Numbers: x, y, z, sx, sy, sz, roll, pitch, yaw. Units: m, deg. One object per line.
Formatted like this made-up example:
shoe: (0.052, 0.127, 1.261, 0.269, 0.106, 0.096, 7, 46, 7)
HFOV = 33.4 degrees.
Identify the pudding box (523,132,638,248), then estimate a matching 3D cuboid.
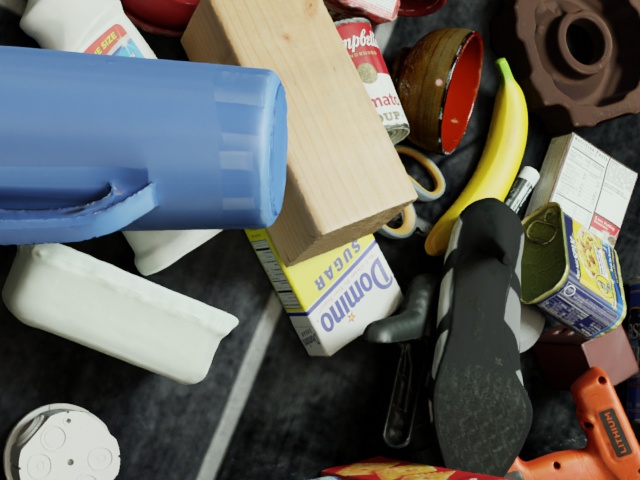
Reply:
pudding box: (0.251, -0.035, 1.036, 0.090, 0.039, 0.113, 28, 72, -20)

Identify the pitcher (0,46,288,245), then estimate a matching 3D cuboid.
pitcher: (-0.148, -0.059, 0.718, 0.243, 0.145, 0.149, 2, 81, 4)

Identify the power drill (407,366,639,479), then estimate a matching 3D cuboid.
power drill: (0.173, 0.181, 0.932, 0.187, 0.057, 0.184, -25, 91, 4)

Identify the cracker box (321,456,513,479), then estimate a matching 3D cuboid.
cracker box: (0.086, 0.263, 0.829, 0.072, 0.214, 0.164, -8, 89, -27)

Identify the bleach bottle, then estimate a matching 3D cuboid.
bleach bottle: (-0.161, -0.103, 0.829, 0.102, 0.068, 0.251, -35, 98, -23)

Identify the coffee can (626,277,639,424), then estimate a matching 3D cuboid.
coffee can: (0.351, 0.109, 1.035, 0.102, 0.103, 0.140, 7, 82, -25)

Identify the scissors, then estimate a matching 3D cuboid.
scissors: (0.023, -0.068, 0.938, 0.201, 0.016, 0.096, 23, 71, -23)

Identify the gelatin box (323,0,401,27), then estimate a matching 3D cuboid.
gelatin box: (0.015, -0.211, 0.916, 0.089, 0.073, 0.030, 19, 86, -24)

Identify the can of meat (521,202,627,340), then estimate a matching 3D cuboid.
can of meat: (0.224, 0.029, 0.956, 0.083, 0.058, 0.102, 31, 42, -25)

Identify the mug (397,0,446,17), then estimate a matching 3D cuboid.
mug: (0.088, -0.254, 0.944, 0.117, 0.093, 0.081, 17, 71, 0)

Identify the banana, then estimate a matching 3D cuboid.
banana: (0.152, -0.066, 0.990, 0.069, 0.037, 0.198, 26, 77, -26)

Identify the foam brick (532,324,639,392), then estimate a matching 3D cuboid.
foam brick: (0.246, 0.109, 0.998, 0.052, 0.078, 0.051, -24, 97, -26)

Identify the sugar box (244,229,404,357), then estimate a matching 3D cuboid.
sugar box: (-0.006, 0.001, 0.903, 0.093, 0.048, 0.176, -33, 98, -25)

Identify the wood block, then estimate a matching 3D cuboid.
wood block: (-0.020, -0.096, 0.832, 0.090, 0.091, 0.206, -21, 81, -25)

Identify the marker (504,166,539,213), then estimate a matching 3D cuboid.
marker: (0.171, -0.020, 1.001, 0.020, 0.020, 0.121, 43, 64, -16)

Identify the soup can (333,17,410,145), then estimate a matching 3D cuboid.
soup can: (0.028, -0.127, 0.907, 0.068, 0.069, 0.102, -14, 78, -27)

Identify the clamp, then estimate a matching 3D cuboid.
clamp: (0.079, 0.075, 0.895, 0.171, 0.039, 0.120, -62, 151, -43)

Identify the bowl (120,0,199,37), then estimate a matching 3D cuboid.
bowl: (-0.103, -0.235, 0.838, 0.162, 0.055, 0.162, -8, 113, -19)

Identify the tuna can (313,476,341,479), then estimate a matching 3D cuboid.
tuna can: (0.004, 0.236, 0.863, 0.033, 0.086, 0.086, -6, 88, -28)
